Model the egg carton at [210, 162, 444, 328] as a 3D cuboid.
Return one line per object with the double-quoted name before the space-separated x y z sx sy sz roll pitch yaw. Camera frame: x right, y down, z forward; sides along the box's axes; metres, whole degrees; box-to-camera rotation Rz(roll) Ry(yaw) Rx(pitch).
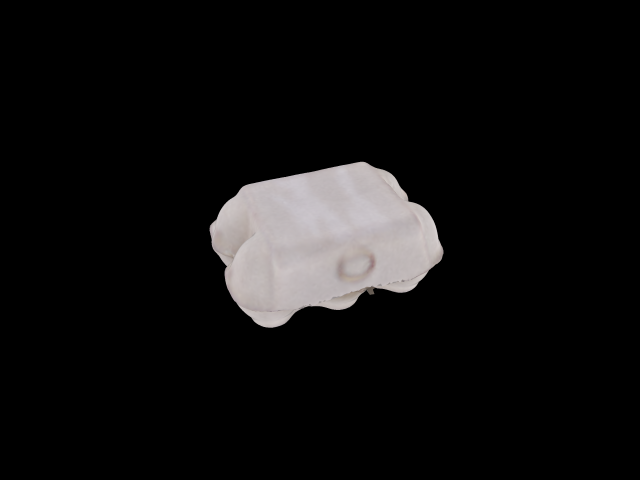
"egg carton" 0.004 0.001 0.400 0.150 0.069 0.107 -14 40 -17
